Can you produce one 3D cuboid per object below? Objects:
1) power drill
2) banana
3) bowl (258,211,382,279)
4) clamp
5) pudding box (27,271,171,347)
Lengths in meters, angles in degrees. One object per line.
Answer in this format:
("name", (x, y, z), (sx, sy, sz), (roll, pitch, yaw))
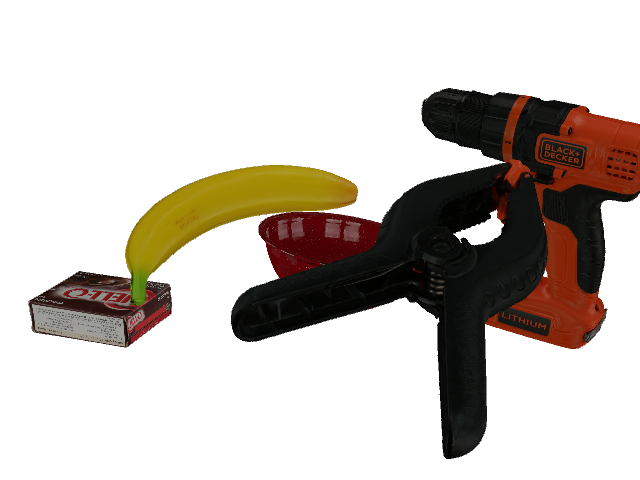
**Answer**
("power drill", (0.158, -0.019, 0.817), (0.185, 0.188, 0.057), (17, 34, 26))
("banana", (-0.068, -0.018, 0.788), (0.197, 0.069, 0.037), (-27, -12, -23))
("bowl", (0.018, 0.023, 0.998), (0.162, 0.055, 0.162), (8, 18, -3))
("clamp", (0.058, 0.023, 0.481), (0.120, 0.039, 0.171), (38, 56, 24))
("pudding box", (-0.219, 0.067, 1.066), (0.114, 0.039, 0.089), (5, 19, 21))
